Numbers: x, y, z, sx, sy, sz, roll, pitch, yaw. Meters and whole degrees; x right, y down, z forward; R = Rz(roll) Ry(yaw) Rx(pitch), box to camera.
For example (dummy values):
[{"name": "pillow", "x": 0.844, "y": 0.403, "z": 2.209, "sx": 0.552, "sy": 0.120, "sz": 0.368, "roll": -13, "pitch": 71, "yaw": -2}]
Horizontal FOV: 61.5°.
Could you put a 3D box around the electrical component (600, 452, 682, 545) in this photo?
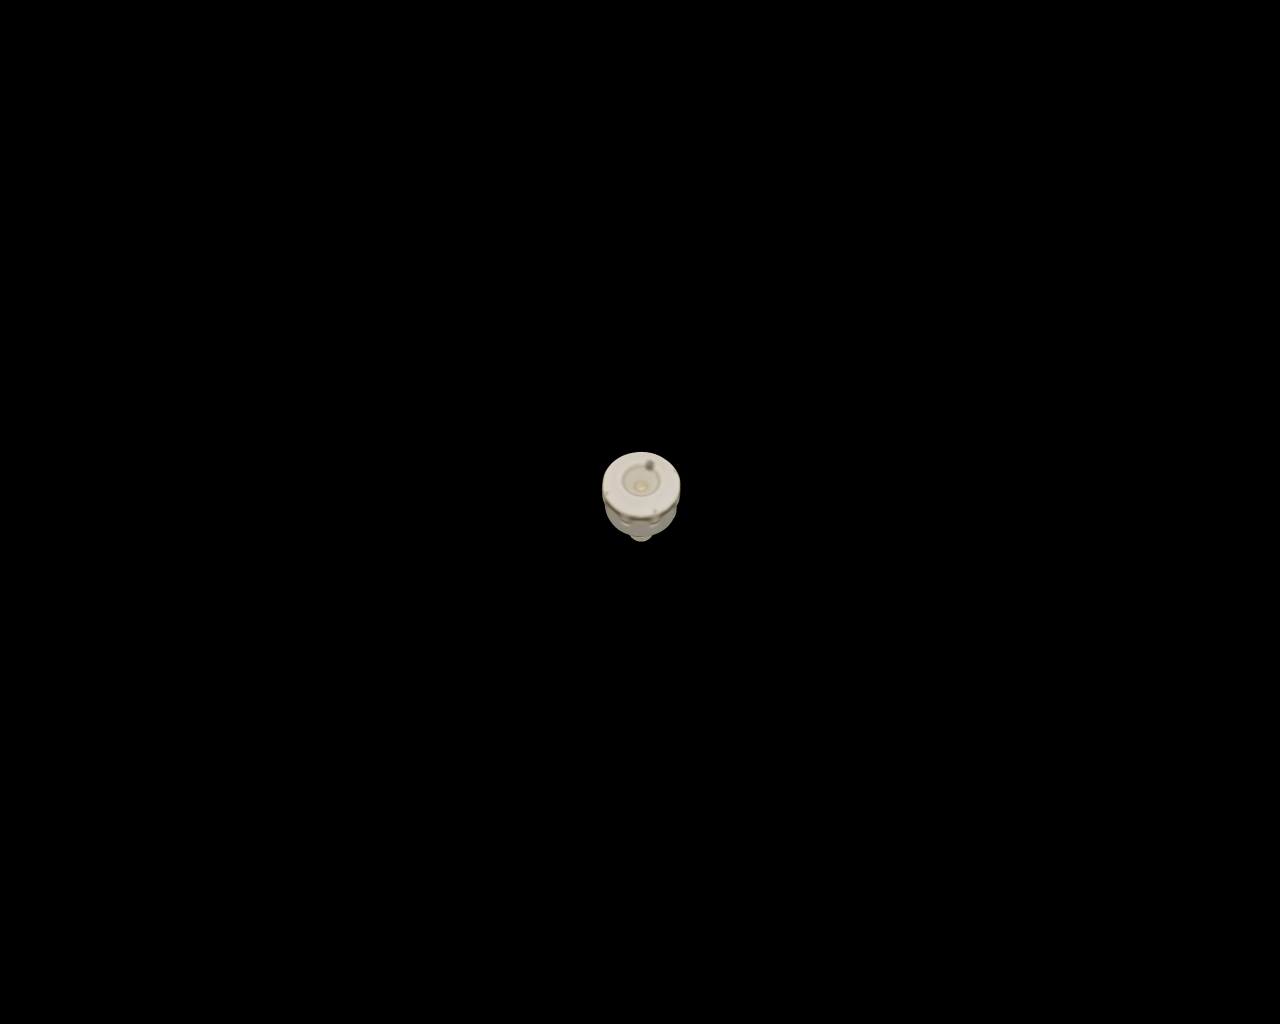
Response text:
[{"name": "electrical component", "x": 0.001, "y": -0.003, "z": 0.650, "sx": 0.048, "sy": 0.048, "sz": 0.062, "roll": 0, "pitch": -32, "yaw": 0}]
